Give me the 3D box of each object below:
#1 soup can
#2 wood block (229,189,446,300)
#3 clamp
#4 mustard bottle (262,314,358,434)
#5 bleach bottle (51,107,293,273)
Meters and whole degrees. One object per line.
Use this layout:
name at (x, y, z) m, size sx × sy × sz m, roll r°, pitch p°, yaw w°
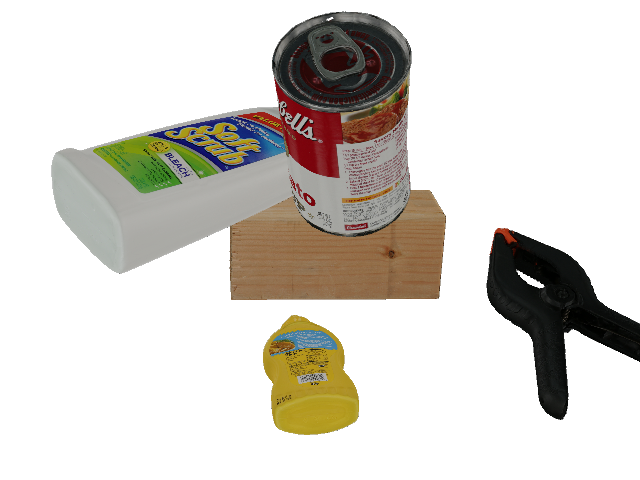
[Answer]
soup can at (0.014, -0.058, 0.555) m, size 0.068 × 0.068 × 0.102 m, roll 0°, pitch -37°, yaw 5°
wood block at (0.013, 0.003, 1.068) m, size 0.206 × 0.091 × 0.090 m, roll 0°, pitch 20°, yaw -6°
clamp at (0.185, 0.053, 0.779) m, size 0.120 × 0.039 × 0.171 m, roll -4°, pitch 45°, yaw -20°
mustard bottle at (-0.018, 0.146, 1.248) m, size 0.096 × 0.058 × 0.191 m, roll -6°, pitch 30°, yaw -7°
bleach bottle at (-0.071, -0.061, 0.820) m, size 0.250 × 0.068 × 0.103 m, roll -25°, pitch 50°, yaw -32°
